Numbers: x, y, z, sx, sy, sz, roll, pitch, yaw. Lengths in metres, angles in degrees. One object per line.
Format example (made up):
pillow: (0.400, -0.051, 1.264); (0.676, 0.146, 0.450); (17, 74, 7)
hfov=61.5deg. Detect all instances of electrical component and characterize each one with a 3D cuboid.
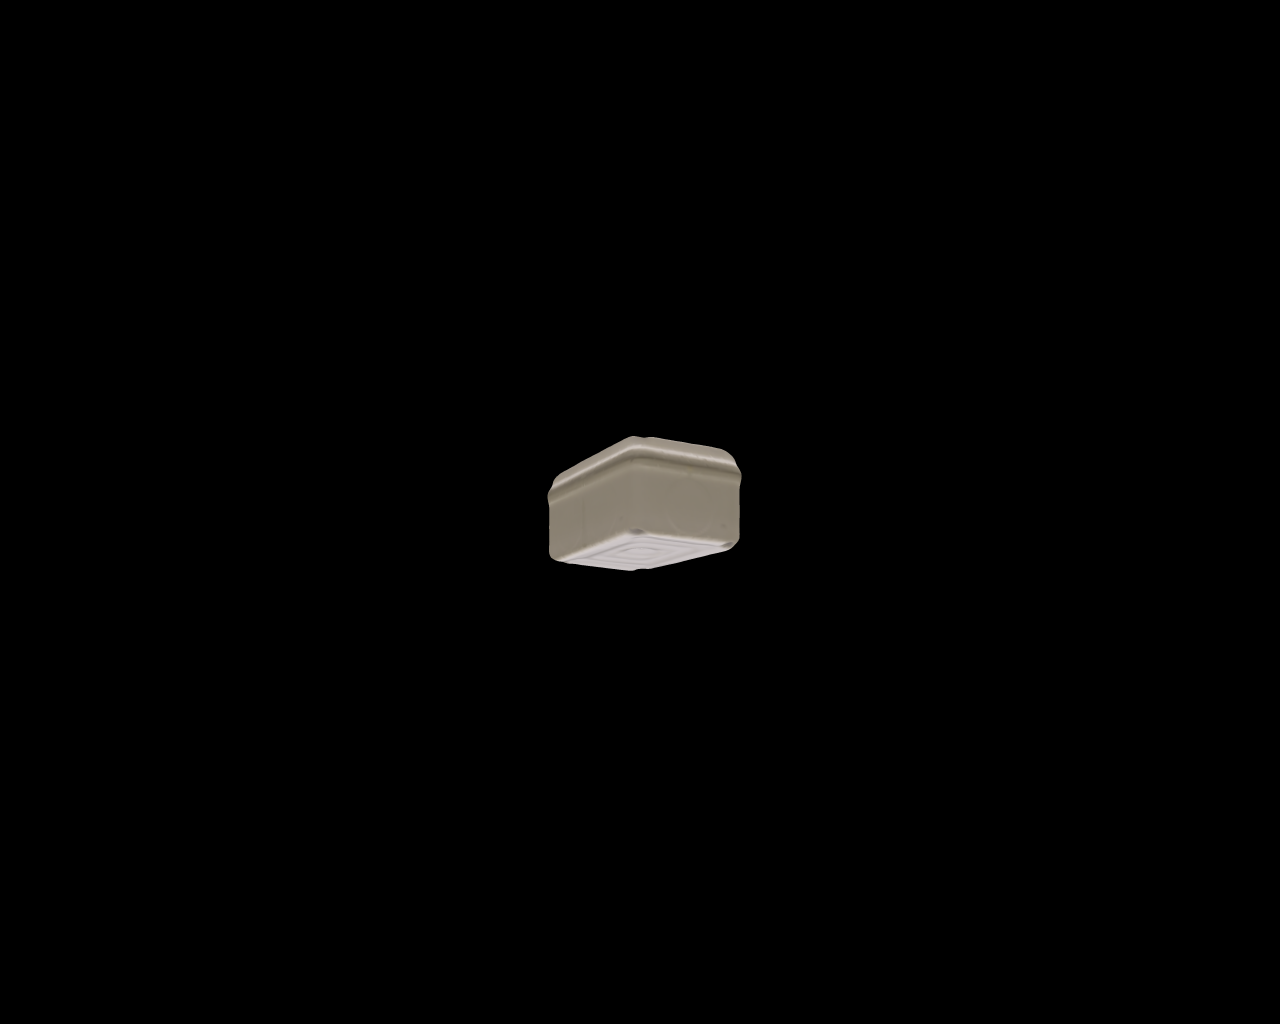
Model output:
electrical component: (0.001, -0.003, 0.650); (0.078, 0.057, 0.113); (8, -16, -31)
